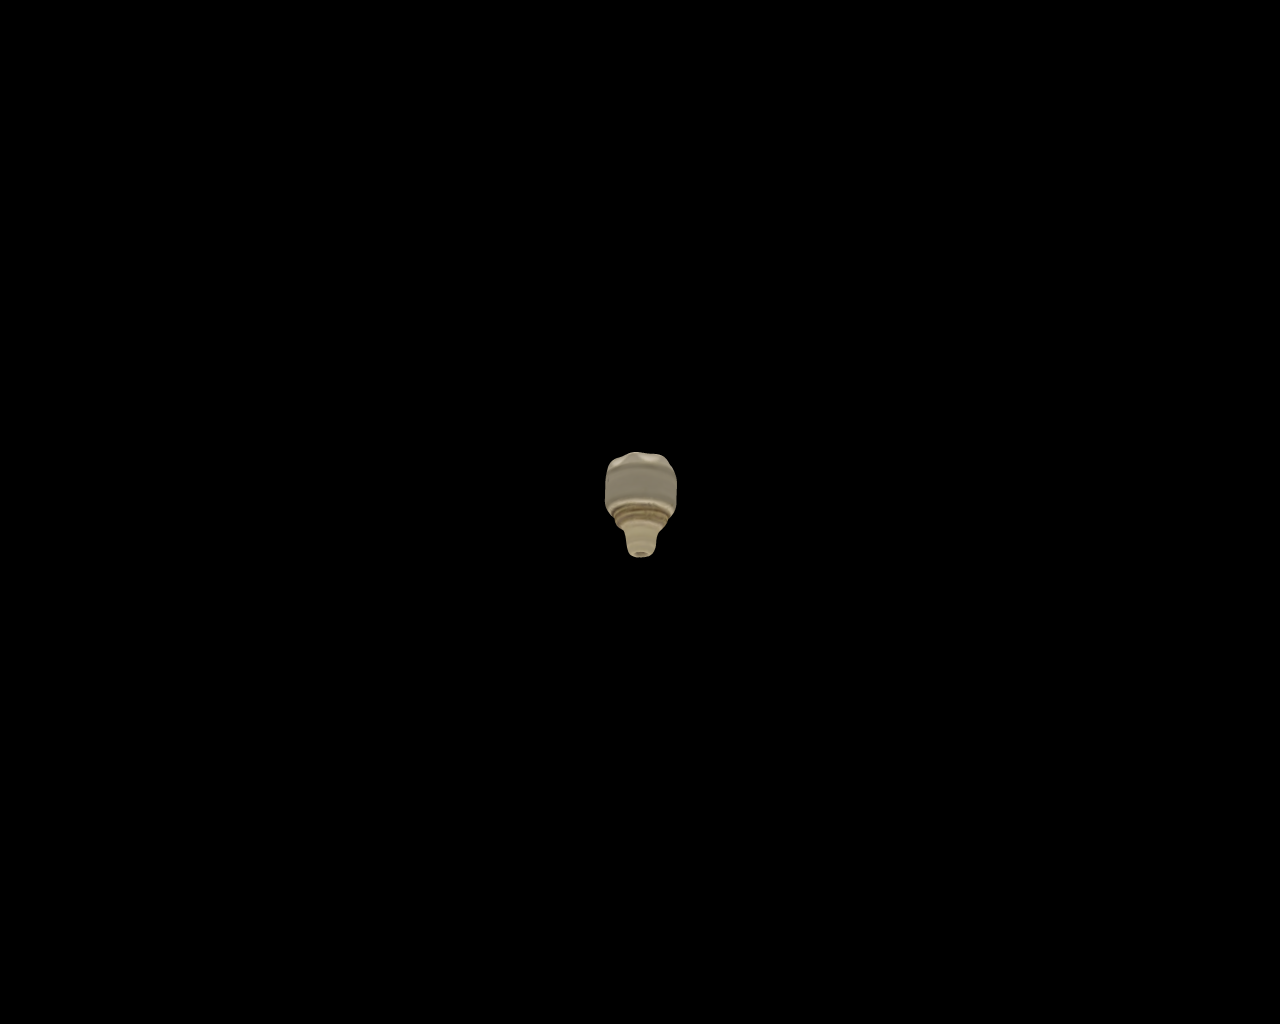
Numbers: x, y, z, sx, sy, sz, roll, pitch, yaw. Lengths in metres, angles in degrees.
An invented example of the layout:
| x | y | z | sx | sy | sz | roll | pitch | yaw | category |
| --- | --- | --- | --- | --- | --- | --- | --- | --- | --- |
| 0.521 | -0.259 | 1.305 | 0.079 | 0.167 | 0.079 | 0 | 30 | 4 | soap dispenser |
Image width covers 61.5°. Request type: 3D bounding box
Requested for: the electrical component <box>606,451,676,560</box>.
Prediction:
| x | y | z | sx | sy | sz | roll | pitch | yaw | category |
| --- | --- | --- | --- | --- | --- | --- | --- | --- | --- |
| 0.001 | -0.003 | 0.650 | 0.043 | 0.062 | 0.043 | 0 | -21 | 0 | electrical component |
